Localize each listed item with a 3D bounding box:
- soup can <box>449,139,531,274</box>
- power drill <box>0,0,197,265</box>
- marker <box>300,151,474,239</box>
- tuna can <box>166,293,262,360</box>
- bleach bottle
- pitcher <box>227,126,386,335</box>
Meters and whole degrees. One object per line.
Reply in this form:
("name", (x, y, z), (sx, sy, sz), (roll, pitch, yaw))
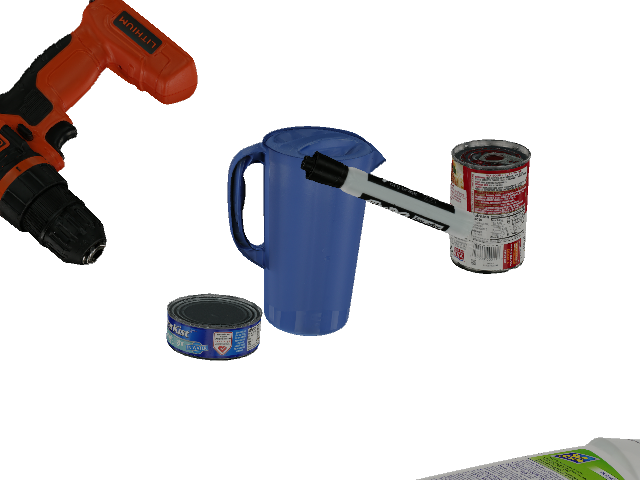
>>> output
("soup can", (0.148, -0.030, 0.939), (0.068, 0.102, 0.068), (-2, 24, 1))
("power drill", (-0.182, -0.090, 0.803), (0.187, 0.184, 0.057), (-44, -12, -26))
("marker", (0.043, -0.030, 0.690), (0.121, 0.020, 0.020), (21, -6, -16))
("tuna can", (-0.096, 0.078, 0.964), (0.086, 0.034, 0.086), (5, 16, -1))
("bleach bottle", (0.137, 0.163, 0.618), (0.250, 0.068, 0.103), (-7, 19, -27))
("pitcher", (-0.021, -0.011, 1.302), (0.149, 0.243, 0.144), (17, 25, 28))
